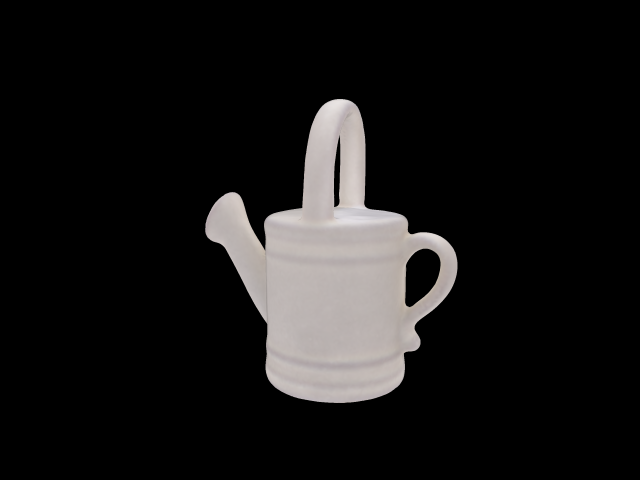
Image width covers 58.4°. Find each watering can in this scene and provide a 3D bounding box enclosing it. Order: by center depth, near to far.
[{"bbox_3d":[0.003,0.002,0.398,0.173,0.194,0.101,0,9,-1],"label":"watering can"}]
